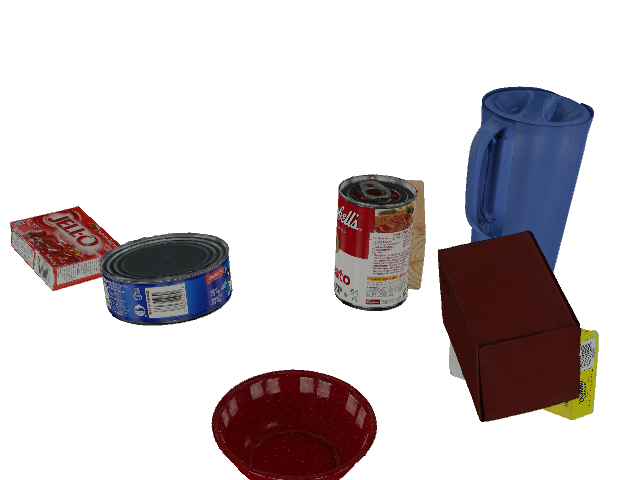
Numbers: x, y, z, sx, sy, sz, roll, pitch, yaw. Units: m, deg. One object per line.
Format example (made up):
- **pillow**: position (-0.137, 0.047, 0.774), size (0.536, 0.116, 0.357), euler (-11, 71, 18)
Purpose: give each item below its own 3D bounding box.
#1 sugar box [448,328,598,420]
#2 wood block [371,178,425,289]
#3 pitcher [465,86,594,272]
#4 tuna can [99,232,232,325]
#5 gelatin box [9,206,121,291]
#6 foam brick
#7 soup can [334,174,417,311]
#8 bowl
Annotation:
- **sugar box**: position (0.220, 0.126, 1.180), size (0.048, 0.093, 0.177), euler (-9, 16, -42)
- **wood block**: position (0.111, -0.014, 1.616), size (0.091, 0.090, 0.206), euler (4, 26, 3)
- **pitcher**: position (0.245, -0.058, 1.324), size (0.149, 0.243, 0.145), euler (4, 27, 0)
- **tuna can**: position (-0.102, 0.025, 0.710), size (0.086, 0.034, 0.086), euler (-4, 20, 1)
- **gelatin box**: position (-0.238, 0.005, 0.998), size (0.073, 0.030, 0.089), euler (-16, 40, -37)
- **foam brick**: position (0.093, 0.041, 0.533), size (0.051, 0.053, 0.078), euler (-11, 38, -2)
- **soup can**: position (0.047, 0.002, 0.931), size (0.068, 0.102, 0.068), euler (2, 26, -1)
- **bowl**: position (-0.026, 0.198, 1.054), size (0.162, 0.055, 0.162), euler (1, 31, -1)
